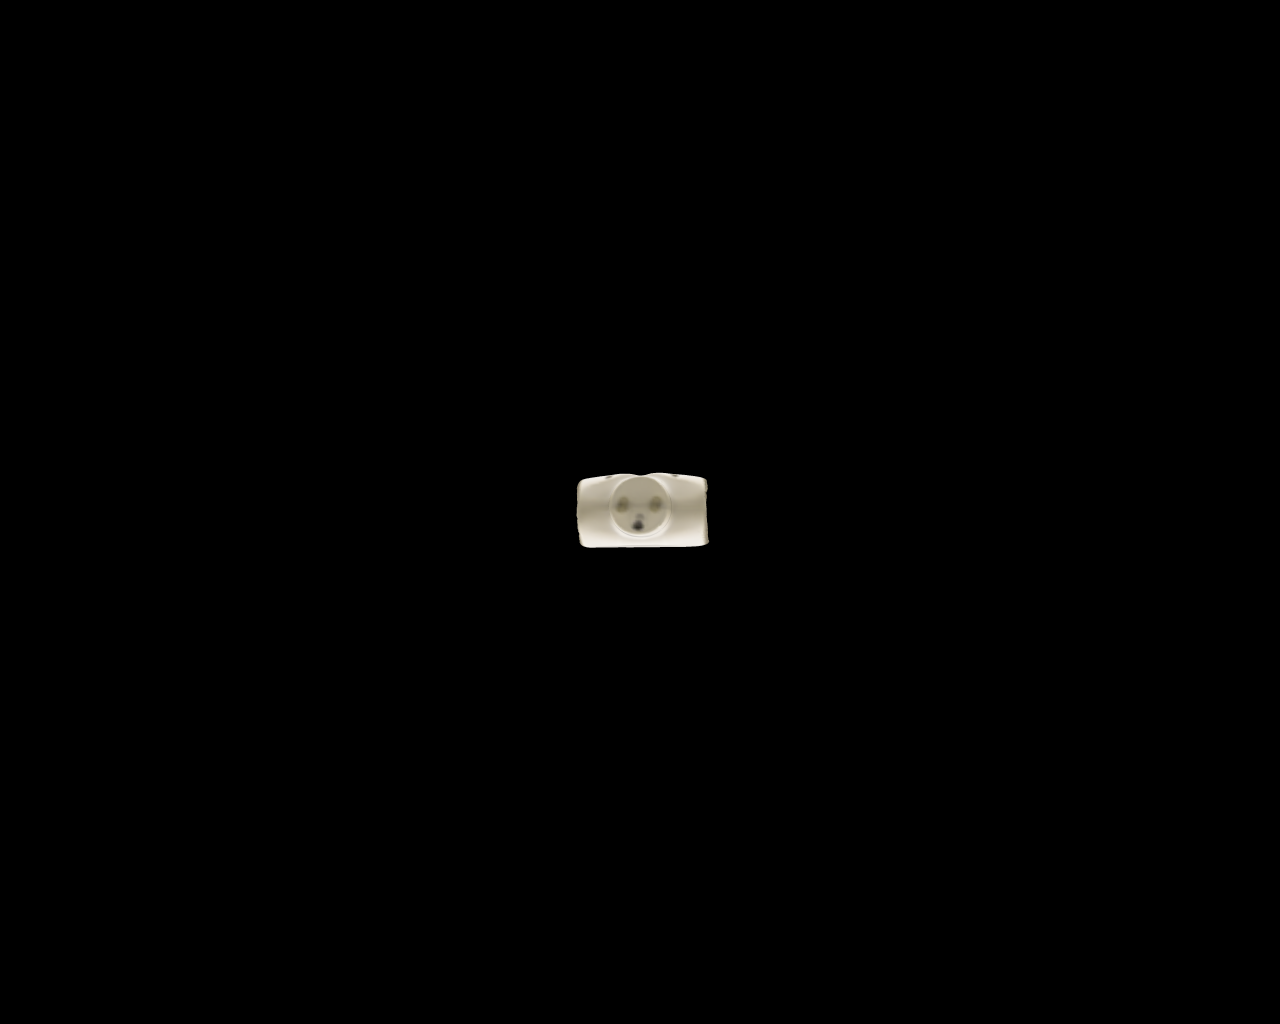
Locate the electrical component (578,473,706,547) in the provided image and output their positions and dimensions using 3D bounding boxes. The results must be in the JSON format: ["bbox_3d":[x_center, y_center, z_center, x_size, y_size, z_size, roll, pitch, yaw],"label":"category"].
[{"bbox_3d":[0.001,-0.003,0.650,0.077,0.043,0.079,-1,-7,5],"label":"electrical component"}]
